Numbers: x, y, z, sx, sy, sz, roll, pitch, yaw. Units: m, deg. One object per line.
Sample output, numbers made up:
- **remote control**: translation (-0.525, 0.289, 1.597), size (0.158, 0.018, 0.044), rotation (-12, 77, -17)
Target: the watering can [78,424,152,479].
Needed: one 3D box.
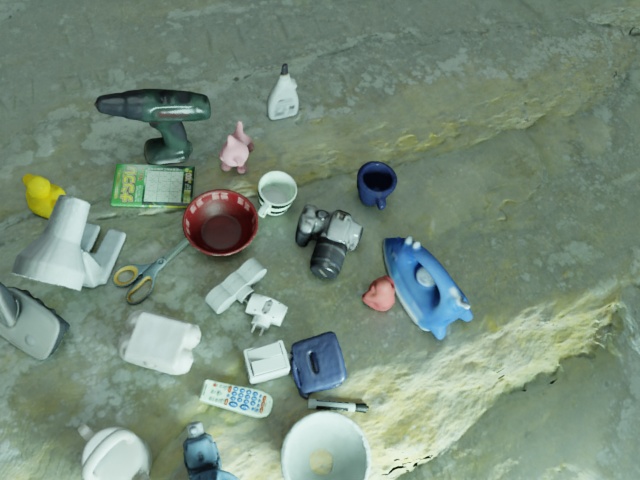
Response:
- **watering can**: translation (-0.340, 0.370, 0.963), size (0.173, 0.194, 0.101), rotation (17, 64, 1)

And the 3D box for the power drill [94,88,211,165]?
- **power drill**: translation (-0.352, -0.252, 1.251), size (0.230, 0.208, 0.075), rotation (-11, 66, -13)

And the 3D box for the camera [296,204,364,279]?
- **camera**: translation (0.011, 0.004, 1.238), size (0.143, 0.101, 0.137), rotation (18, 64, 1)

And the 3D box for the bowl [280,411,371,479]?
- **bowl**: translation (0.008, 0.407, 1.060), size (0.167, 0.075, 0.167), rotation (3, 64, -6)

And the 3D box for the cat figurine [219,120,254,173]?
- **cat figurine**: translation (-0.191, -0.211, 1.304), size (0.067, 0.118, 0.128), rotation (9, 64, -3)

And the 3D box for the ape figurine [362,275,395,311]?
- **ape figurine**: translation (0.129, 0.106, 1.210), size (0.078, 0.092, 0.076), rotation (-18, 68, -15)

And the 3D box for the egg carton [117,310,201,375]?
- **egg carton**: translation (-0.314, 0.200, 1.118), size (0.150, 0.069, 0.107), rotation (14, 64, -1)

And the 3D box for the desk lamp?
- **desk lamp**: translation (-0.479, 0.019, 1.102), size (0.118, 0.213, 0.203), rotation (14, 64, 0)

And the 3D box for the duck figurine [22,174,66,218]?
- **duck figurine**: translation (-0.587, -0.100, 1.215), size (0.104, 0.086, 0.078), rotation (38, 66, 11)

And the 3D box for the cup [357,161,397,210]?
- **cup**: translation (0.126, -0.108, 1.311), size (0.092, 0.095, 0.117), rotation (-6, 65, -10)

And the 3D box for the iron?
- **iron**: translation (0.222, 0.072, 1.212), size (0.119, 0.141, 0.258), rotation (-29, 71, -19)

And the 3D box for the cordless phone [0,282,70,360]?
- **cordless phone**: translation (-0.552, 0.136, 1.051), size (0.147, 0.185, 0.094), rotation (29, 64, 7)

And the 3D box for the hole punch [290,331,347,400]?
- **hole punch**: translation (-0.005, 0.246, 1.126), size (0.101, 0.091, 0.108), rotation (-11, 66, -12)

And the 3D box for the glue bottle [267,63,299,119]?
- **glue bottle**: translation (-0.086, -0.355, 1.356), size (0.078, 0.173, 0.037), rotation (-15, 67, -14)

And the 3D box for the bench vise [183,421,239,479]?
- **bench vise**: translation (-0.198, 0.411, 0.949), size (0.122, 0.220, 0.207), rotation (-32, 72, -20)
